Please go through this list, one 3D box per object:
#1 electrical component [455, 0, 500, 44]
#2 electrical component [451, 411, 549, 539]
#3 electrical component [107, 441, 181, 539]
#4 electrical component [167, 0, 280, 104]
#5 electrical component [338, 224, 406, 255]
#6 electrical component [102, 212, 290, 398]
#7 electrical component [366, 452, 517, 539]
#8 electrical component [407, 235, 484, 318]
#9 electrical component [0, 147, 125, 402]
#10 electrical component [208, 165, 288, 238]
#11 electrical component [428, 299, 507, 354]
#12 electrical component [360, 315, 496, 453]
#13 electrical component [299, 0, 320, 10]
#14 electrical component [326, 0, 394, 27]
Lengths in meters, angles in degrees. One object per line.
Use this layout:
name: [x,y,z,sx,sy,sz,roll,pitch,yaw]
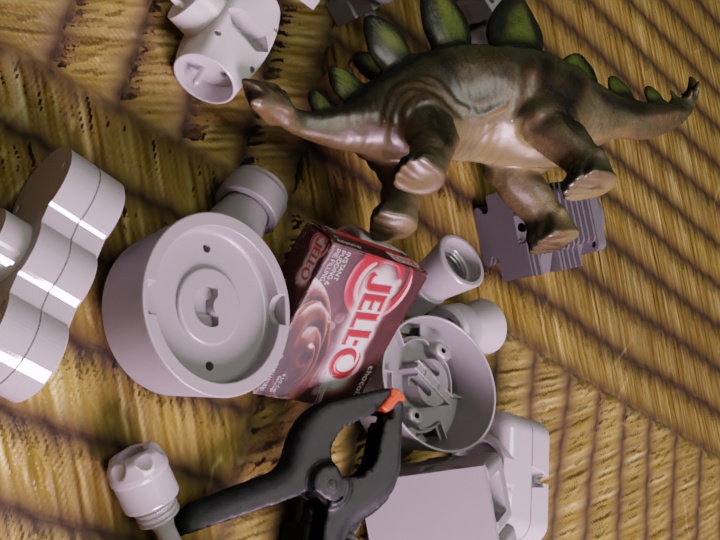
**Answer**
electrical component: [0.100,-0.215,0.914,0.066,0.055,0.048,50,49,-26]
electrical component: [0.108,0.160,0.833,0.059,0.054,0.095,22,65,-42]
electrical component: [-0.119,0.131,0.614,0.035,0.035,0.061,-35,109,-45]
electrical component: [-0.098,-0.162,0.701,0.079,0.043,0.077,45,51,-30]
electrical component: [0.000,0.000,0.758,0.047,0.055,0.055,33,58,-33]
electrical component: [-0.102,0.024,0.639,0.108,0.060,0.108,13,71,-44]
electrical component: [0.063,0.208,0.740,0.062,0.089,0.150,-3,82,-72]
electrical component: [0.055,0.008,0.804,0.044,0.065,0.044,26,46,-30]
electrical component: [-0.183,-0.008,0.566,0.074,0.052,0.138,37,56,-35]
electrical component: [-0.076,-0.034,0.692,0.045,0.045,0.055,49,49,-27]
electrical component: [0.081,0.047,0.839,0.055,0.045,0.045,-7,85,-47]
electrical component: [0.044,0.083,0.776,0.099,0.064,0.099,13,71,-44]
electrical component: [-0.064,-0.238,0.722,0.121,0.078,0.063,27,103,-44]
electrical component: [0.002,-0.218,0.811,0.048,0.055,0.066,-48,115,-42]
